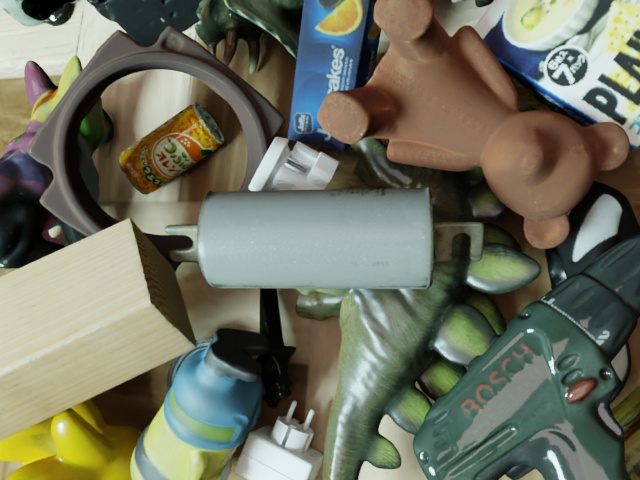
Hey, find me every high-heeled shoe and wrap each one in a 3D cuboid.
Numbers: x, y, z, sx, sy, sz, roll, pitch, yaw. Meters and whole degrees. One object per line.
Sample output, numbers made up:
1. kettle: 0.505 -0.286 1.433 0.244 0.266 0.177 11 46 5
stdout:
1. high-heeled shoe: 0.191 0.064 0.456 0.145 0.086 0.248 39 87 23

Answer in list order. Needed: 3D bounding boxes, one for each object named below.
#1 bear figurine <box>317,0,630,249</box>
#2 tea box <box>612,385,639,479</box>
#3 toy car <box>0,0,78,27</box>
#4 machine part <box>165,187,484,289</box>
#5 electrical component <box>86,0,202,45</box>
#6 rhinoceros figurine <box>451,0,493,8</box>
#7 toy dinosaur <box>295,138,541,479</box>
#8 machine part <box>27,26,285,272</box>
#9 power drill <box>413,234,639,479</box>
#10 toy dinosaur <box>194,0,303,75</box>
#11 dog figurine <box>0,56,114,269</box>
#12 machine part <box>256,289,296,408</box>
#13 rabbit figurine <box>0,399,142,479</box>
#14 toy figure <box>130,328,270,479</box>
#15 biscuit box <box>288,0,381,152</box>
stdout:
1. bear figurine: 0.118 -0.081 0.402 0.196 0.132 0.120 41 113 18
2. tea box: 0.274 0.145 0.406 0.169 0.098 0.068 -45 71 4
3. toy car: -0.308 -0.342 0.667 0.202 0.073 0.056 -36 73 5
4. machine part: -0.001 -0.001 0.408 0.243 0.079 0.079 -1 79 9
5. electrical component: -0.184 -0.288 0.603 0.134 0.115 0.058 -33 75 8
6. rhinoceros figurine: 0.114 -0.298 0.468 0.112 0.073 0.190 -38 100 -3
7. toy dinosaur: 0.071 0.054 0.472 0.199 0.105 0.471 20 84 17
8. machine part: -0.146 -0.080 0.513 0.201 0.087 0.201 37 89 -22
9. power drill: 0.191 0.131 0.342 0.232 0.086 0.207 -37 66 5
10. toy dinosaur: 0.045 -0.296 0.551 0.405 0.131 0.192 -14 93 4
11. dog figurine: -0.301 -0.086 0.564 0.109 0.191 0.219 3 94 27
12. machine part: -0.047 0.084 0.510 0.039 0.084 0.139 -3 66 -10
13. rabbit figurine: -0.230 0.185 0.515 0.173 0.162 0.122 34 76 1
14. toy figure: -0.103 0.155 0.465 0.089 0.082 0.180 31 114 20
15. biscuit box: 0.020 -0.184 0.482 0.063 0.059 0.202 17 116 16
